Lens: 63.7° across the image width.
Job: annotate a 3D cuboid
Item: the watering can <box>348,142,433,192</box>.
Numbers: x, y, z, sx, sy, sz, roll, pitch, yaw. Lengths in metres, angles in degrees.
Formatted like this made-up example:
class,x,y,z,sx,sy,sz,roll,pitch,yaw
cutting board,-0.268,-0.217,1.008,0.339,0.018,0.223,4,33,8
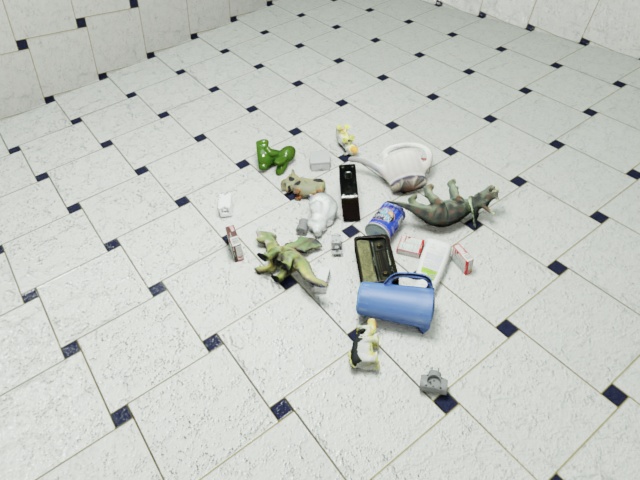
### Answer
class,x,y,z,sx,sy,sz,roll,pitch,yaw
watering can,0.305,-0.295,2.138,0.347,0.102,0.229,-11,64,2

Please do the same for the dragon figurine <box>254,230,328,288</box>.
class,x,y,z,sx,sy,sz,roll,pitch,yaw
dragon figurine,-0.086,0.050,1.855,0.412,0.119,0.247,19,41,29

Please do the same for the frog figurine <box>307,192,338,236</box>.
class,x,y,z,sx,sy,sz,roll,pitch,yaw
frog figurine,0.006,-0.100,1.979,0.122,0.134,0.163,-14,41,16
